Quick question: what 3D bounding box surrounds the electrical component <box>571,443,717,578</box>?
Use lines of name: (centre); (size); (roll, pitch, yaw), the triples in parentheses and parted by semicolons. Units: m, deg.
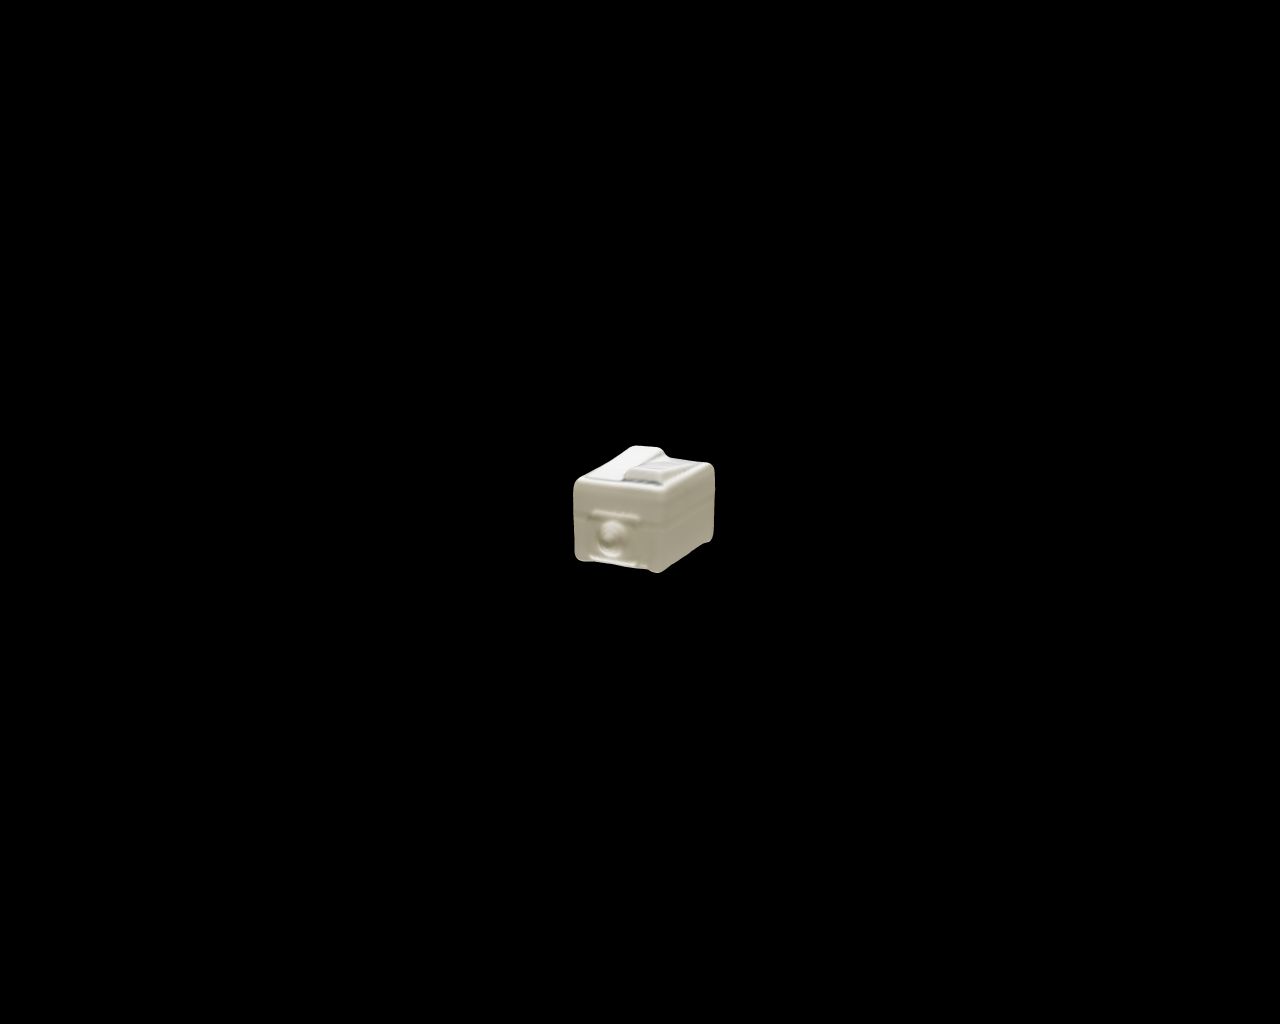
electrical component: (0.001, -0.003, 0.650); (0.062, 0.061, 0.096); (8, 18, 27)
